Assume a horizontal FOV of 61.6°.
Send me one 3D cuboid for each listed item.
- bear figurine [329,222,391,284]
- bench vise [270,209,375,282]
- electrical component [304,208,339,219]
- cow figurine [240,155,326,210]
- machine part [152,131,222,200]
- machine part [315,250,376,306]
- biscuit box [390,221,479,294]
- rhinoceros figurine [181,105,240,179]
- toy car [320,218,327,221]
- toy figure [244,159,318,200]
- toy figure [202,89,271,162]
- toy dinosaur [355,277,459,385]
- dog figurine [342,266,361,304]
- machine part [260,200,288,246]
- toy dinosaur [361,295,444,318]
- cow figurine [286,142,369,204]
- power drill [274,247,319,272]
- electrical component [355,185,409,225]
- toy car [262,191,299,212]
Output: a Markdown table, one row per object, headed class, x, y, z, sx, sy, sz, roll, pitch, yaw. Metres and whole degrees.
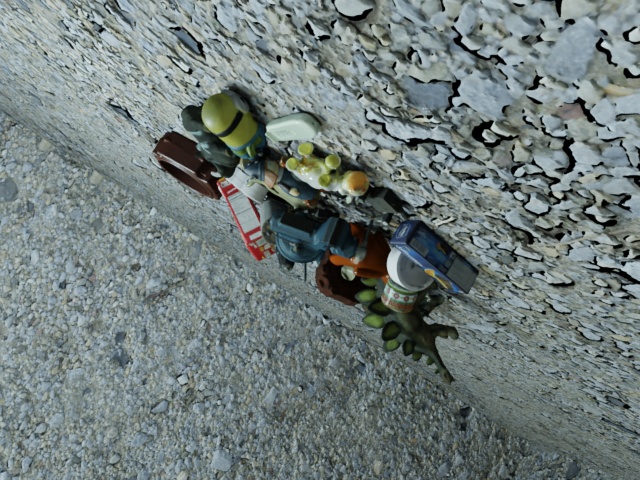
| class | x | y | z | sx | sy | sz | roll | pitch | yaw |
| --- | --- | --- | --- | --- | --- | --- | --- | --- | --- |
| bear figurine | 0.143 | 0.052 | 1.292 | 0.195 | 0.120 | 0.132 | 32 | 173 | -28 |
| bench vise | -0.005 | 0.006 | 1.217 | 0.224 | 0.129 | 0.240 | 9 | 160 | -2 |
| electrical component | -0.002 | -0.065 | 1.309 | 0.094 | 0.021 | 0.063 | 6 | -177 | -31 |
| cow figurine | -0.089 | -0.136 | 1.193 | 0.195 | 0.085 | 0.127 | 32 | 163 | -11 |
| machine part | -0.363 | -0.207 | 1.533 | 0.202 | 0.087 | 0.201 | 27 | 166 | 11 |
| machine part | 0.077 | 0.084 | 1.415 | 0.179 | 0.179 | 0.056 | 34 | 160 | -9 |
| biscuit box | 0.240 | 0.037 | 1.124 | 0.202 | 0.059 | 0.063 | 37 | 166 | -23 |
| rhinoceros figurine | -0.231 | -0.208 | 1.163 | 0.112 | 0.073 | 0.190 | -2 | 144 | 24 |
| toy car | -0.031 | -0.022 | 1.401 | 0.109 | 0.161 | 0.103 | -25 | 82 | 51 |
| toy figure | -0.078 | -0.129 | 1.098 | 0.154 | 0.057 | 0.064 | 21 | -167 | -20 |
| toy figure | -0.159 | -0.212 | 1.042 | 0.082 | 0.089 | 0.180 | 18 | 160 | 24 |
| toy dinosaur | 0.201 | 0.157 | 1.362 | 0.471 | 0.198 | 0.105 | 62 | 159 | 12 |
| dog figurine | 0.131 | 0.089 | 1.529 | 0.172 | 0.121 | 0.190 | 31 | 153 | -13 |
| machine part | -0.113 | -0.049 | 1.357 | 0.079 | 0.079 | 0.243 | 36 | -167 | -17 |
| toy dinosaur | 0.201 | 0.201 | 1.624 | 0.192 | 0.131 | 0.405 | 33 | 166 | -32 |
| cow figurine | 0.024 | -0.117 | 1.028 | 0.168 | 0.068 | 0.098 | 29 | 173 | 25 |
| power drill | -0.048 | 0.031 | 1.520 | 0.207 | 0.086 | 0.232 | 21 | -146 | -33 |
| electrical component | 0.117 | -0.068 | 1.049 | 0.078 | 0.045 | 0.102 | 18 | 162 | 49 |
| toy car | -0.105 | -0.123 | 1.324 | 0.202 | 0.056 | 0.073 | 24 | 159 | 43 |
